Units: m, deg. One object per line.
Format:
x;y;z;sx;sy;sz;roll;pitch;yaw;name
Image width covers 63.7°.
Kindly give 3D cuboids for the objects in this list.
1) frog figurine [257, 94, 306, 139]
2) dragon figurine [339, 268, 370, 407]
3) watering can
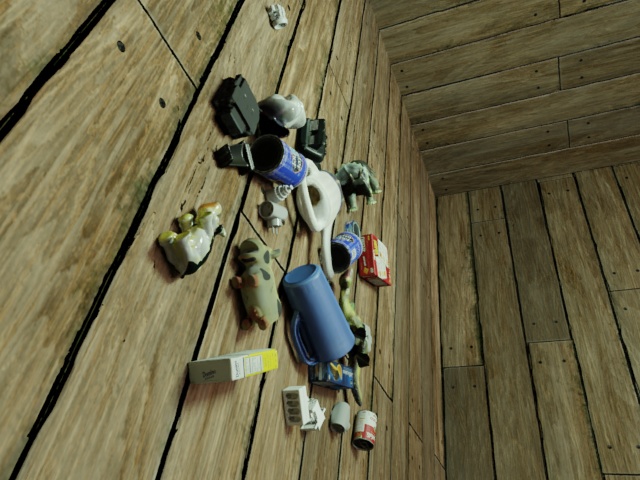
-0.094;-0.334;1.342;0.122;0.135;0.163;46;51;-10;frog figurine
0.103;0.289;1.638;0.246;0.122;0.404;-64;149;-69;dragon figurine
0.005;-0.077;1.527;0.227;0.103;0.344;-42;119;-66;watering can
